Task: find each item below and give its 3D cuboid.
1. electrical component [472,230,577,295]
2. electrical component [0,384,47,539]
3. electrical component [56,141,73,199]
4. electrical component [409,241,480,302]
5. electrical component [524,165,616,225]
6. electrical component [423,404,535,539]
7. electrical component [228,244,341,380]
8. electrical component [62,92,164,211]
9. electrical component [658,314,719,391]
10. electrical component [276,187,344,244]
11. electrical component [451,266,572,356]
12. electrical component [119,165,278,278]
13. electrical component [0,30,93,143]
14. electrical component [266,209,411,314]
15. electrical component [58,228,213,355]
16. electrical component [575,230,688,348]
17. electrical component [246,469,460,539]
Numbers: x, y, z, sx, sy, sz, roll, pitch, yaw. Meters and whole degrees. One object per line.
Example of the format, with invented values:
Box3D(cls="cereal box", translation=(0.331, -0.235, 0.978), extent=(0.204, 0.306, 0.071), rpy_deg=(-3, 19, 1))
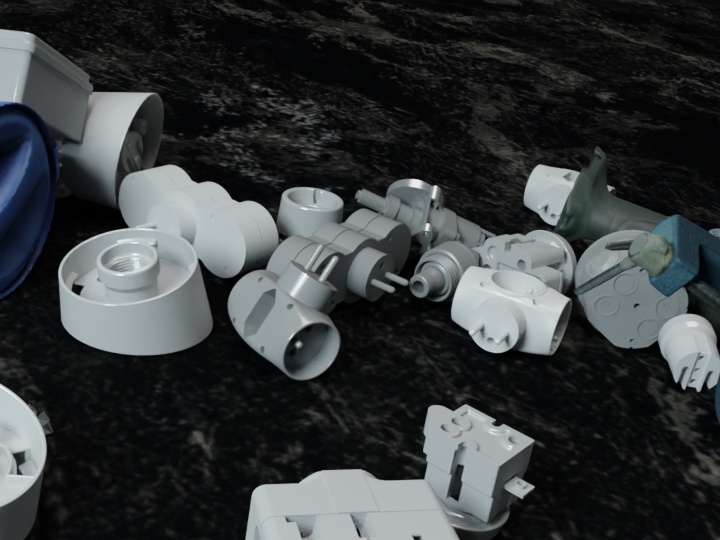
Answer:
Box3D(cls="electrical component", translation=(0.132, 0.000, 0.838), extent=(0.057, 0.058, 0.078), rpy_deg=(-13, 25, -40))
Box3D(cls="electrical component", translation=(-0.198, 0.092, 0.501), extent=(0.099, 0.064, 0.099), rpy_deg=(8, 24, -4))
Box3D(cls="electrical component", translation=(-0.257, -0.092, 0.891), extent=(0.048, 0.062, 0.048), rpy_deg=(8, 24, -4))
Box3D(cls="electrical component", translation=(0.062, 0.004, 0.822), extent=(0.043, 0.043, 0.062), rpy_deg=(24, 30, 30))
Box3D(cls="electrical component", translation=(0.193, -0.065, 1.024), extent=(0.077, 0.043, 0.079), rpy_deg=(21, 26, 24))
Box3D(cls="electrical component", translation=(0.059, 0.110, 0.570), extent=(0.066, 0.055, 0.048), rpy_deg=(25, 28, 31))
Box3D(cls="electrical component", translation=(-0.041, 0.020, 0.707), extent=(0.043, 0.079, 0.077), rpy_deg=(28, 7, -43))
Box3D(cls="electrical component", translation=(-0.199, -0.099, 0.885), extent=(0.064, 0.099, 0.099), rpy_deg=(10, 23, 16))
Box3D(cls="electrical component", translation=(0.238, 0.060, 0.771), extent=(0.040, 0.040, 0.046), rpy_deg=(9, 30, -1))
Box3D(cls="electrical component", translation=(-0.041, -0.036, 0.866), extent=(0.055, 0.047, 0.055), rpy_deg=(8, 24, -4))
Box3D(cls="electrical component", translation=(0.102, 0.034, 0.768), extent=(0.077, 0.044, 0.079), rpy_deg=(20, 26, 21))
Box3D(cls="electrical component", translation=(-0.137, -0.036, 0.822), extent=(0.138, 0.052, 0.074), rpy_deg=(25, 28, 30))
Box3D(cls="electrical component", translation=(-0.273, -0.138, 0.802), extent=(0.109, 0.056, 0.109), rpy_deg=(8, -6, 11))
Box3D(cls="electrical component", translation=(0.000, 0.000, 0.795), extent=(0.074, 0.052, 0.138), rpy_deg=(23, 28, 27))
Box3D(cls="electrical component", translation=(-0.150, 0.017, 0.717), extent=(0.099, 0.064, 0.099), rpy_deg=(0, 35, 0))
Box3D(cls="electrical component", translation=(0.204, 0.015, 0.809), extent=(0.080, 0.080, 0.051), rpy_deg=(9, 29, -1))
Box3D(cls="electrical component", translation=(-0.006, 0.131, 0.505), extent=(0.089, 0.050, 0.055), rpy_deg=(2, 25, -18))
